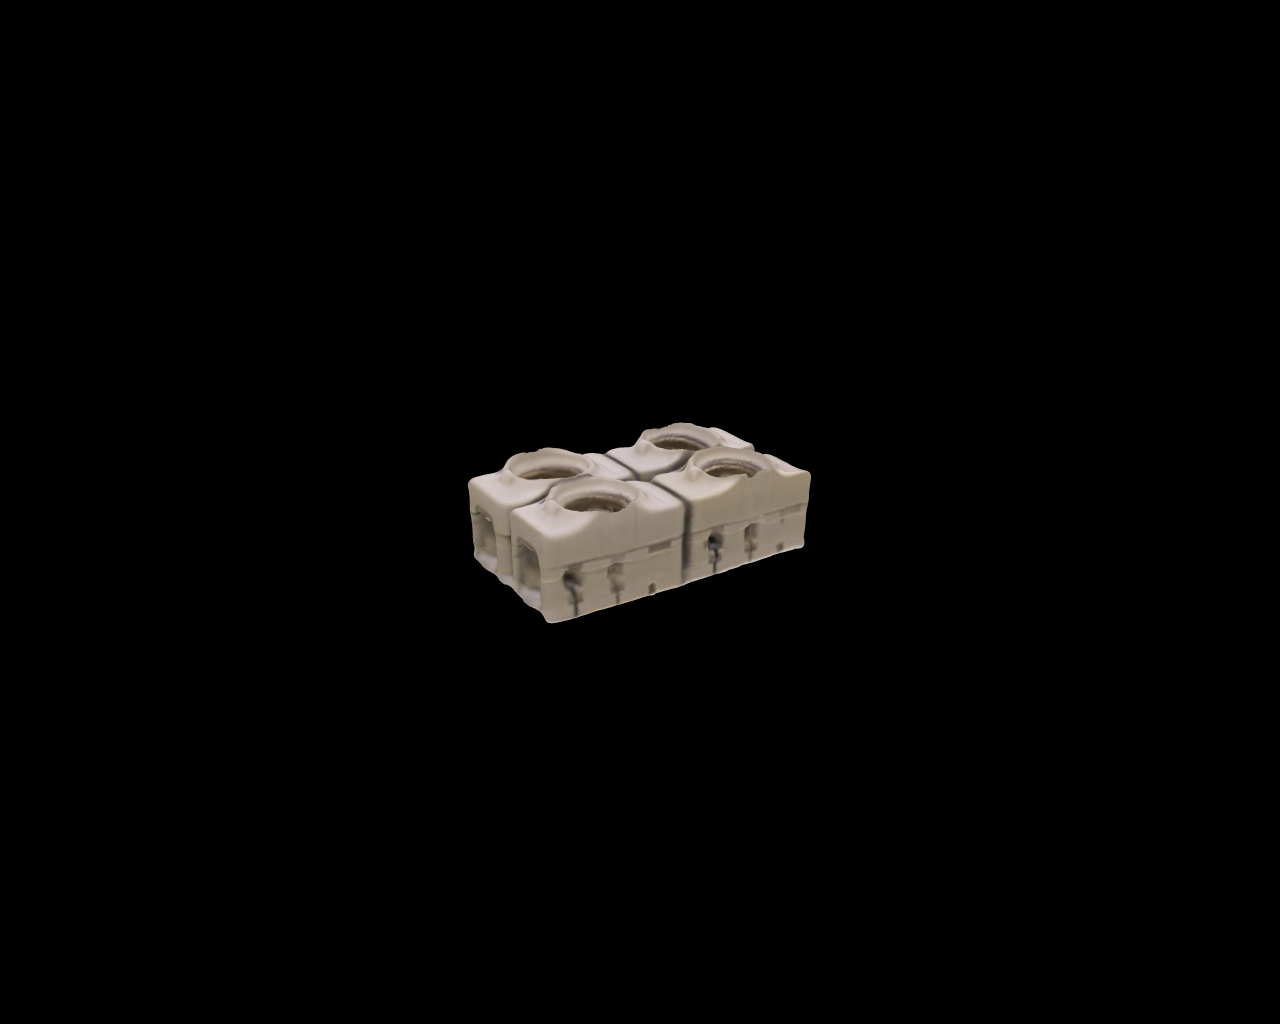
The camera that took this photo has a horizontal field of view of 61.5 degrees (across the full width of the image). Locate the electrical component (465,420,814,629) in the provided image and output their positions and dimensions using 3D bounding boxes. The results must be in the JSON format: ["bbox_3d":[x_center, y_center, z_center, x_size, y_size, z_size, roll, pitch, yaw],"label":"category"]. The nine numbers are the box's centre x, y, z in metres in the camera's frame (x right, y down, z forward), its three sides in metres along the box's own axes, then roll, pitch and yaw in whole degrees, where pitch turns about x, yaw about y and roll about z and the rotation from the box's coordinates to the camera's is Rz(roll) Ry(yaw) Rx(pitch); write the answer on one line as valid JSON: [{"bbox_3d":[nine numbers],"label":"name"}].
[{"bbox_3d":[0.001,-0.003,0.650,0.186,0.060,0.105,-14,27,-29],"label":"electrical component"}]
